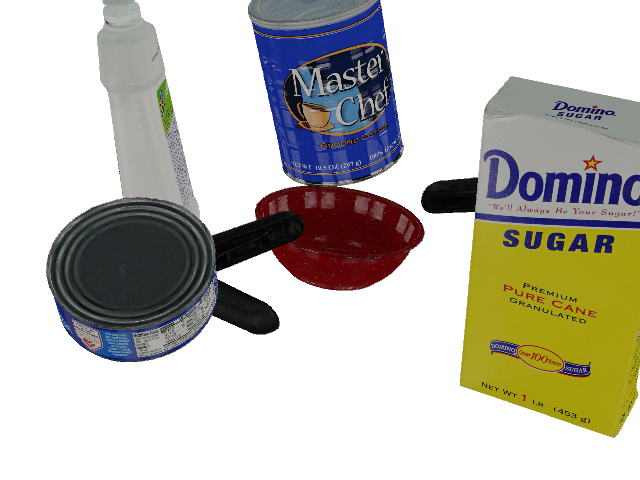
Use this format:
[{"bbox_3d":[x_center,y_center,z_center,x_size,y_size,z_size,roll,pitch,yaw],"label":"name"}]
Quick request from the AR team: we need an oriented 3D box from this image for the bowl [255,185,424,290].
[{"bbox_3d":[0.015,0.003,1.017,0.162,0.055,0.162,6,24,-3],"label":"bowl"}]

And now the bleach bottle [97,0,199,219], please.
[{"bbox_3d":[-0.159,-0.105,0.967,0.068,0.251,0.102,-6,36,-1],"label":"bleach bottle"}]

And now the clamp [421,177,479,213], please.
[{"bbox_3d":[0.204,-0.026,0.792,0.209,0.036,0.165,-26,53,-20],"label":"clamp"}]

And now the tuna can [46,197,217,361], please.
[{"bbox_3d":[-0.096,0.020,0.554,0.086,0.086,0.034,0,-40,0],"label":"tuna can"}]

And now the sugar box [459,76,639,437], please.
[{"bbox_3d":[0.125,0.011,0.547,0.093,0.176,0.048,16,39,24],"label":"sugar box"}]

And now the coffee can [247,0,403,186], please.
[{"bbox_3d":[0.006,-0.128,0.849,0.103,0.140,0.103,-9,31,5],"label":"coffee can"}]

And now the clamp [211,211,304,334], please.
[{"bbox_3d":[-0.093,0.017,0.780,0.172,0.039,0.120,6,35,18],"label":"clamp"}]
